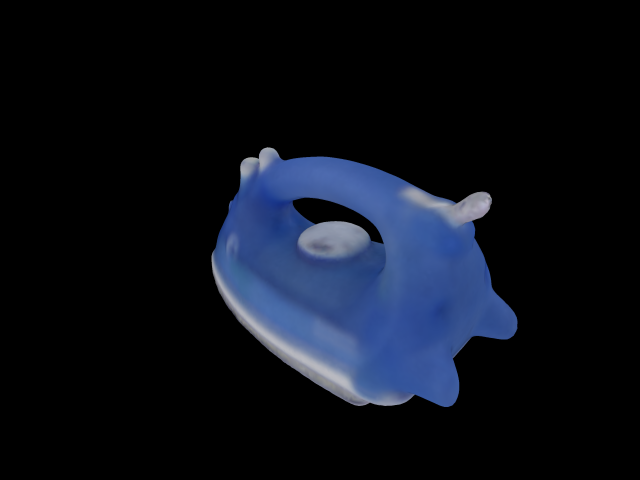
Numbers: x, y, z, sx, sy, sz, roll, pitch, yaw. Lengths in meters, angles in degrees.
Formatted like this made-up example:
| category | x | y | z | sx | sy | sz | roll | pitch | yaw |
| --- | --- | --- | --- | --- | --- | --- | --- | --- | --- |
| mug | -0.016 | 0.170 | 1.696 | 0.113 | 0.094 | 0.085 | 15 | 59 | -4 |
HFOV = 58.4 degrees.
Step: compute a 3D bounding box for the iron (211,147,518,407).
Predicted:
| category | x | y | z | sx | sy | sz | roll | pitch | yaw |
| --- | --- | --- | --- | --- | --- | --- | --- | --- | --- |
| iron | 0.004 | 0.001 | 0.400 | 0.257 | 0.141 | 0.119 | 22 | 37 | 34 |
